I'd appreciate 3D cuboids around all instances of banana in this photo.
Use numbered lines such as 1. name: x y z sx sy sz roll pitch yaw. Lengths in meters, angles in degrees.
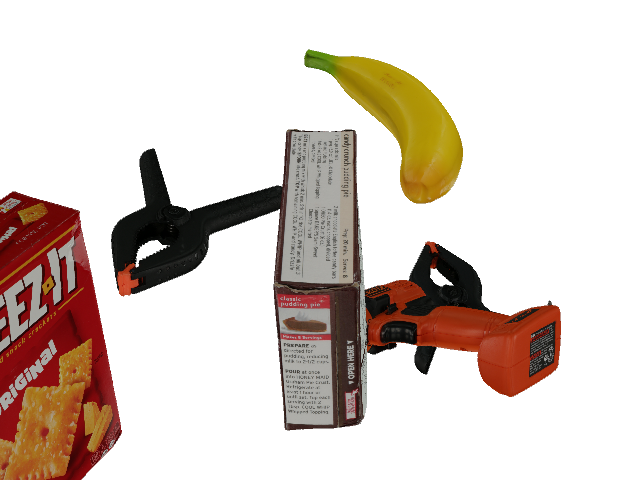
1. banana: 0.050 -0.073 0.675 0.069 0.037 0.198 -8 32 -17

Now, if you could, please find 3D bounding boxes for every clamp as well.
1. clamp: -0.152 -0.021 1.059 0.165 0.036 0.209 21 41 19
2. clamp: 0.150 0.070 1.131 0.120 0.171 0.039 3 -43 -9

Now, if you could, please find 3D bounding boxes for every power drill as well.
1. power drill: 0.084 0.077 0.860 0.188 0.057 0.184 9 16 35

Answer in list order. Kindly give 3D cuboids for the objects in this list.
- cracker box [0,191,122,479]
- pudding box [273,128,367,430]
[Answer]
1. cracker box: -0.222 0.100 0.744 0.072 0.214 0.164 14 36 23
2. pudding box: 0.000 0.016 0.489 0.039 0.090 0.113 -3 40 1
